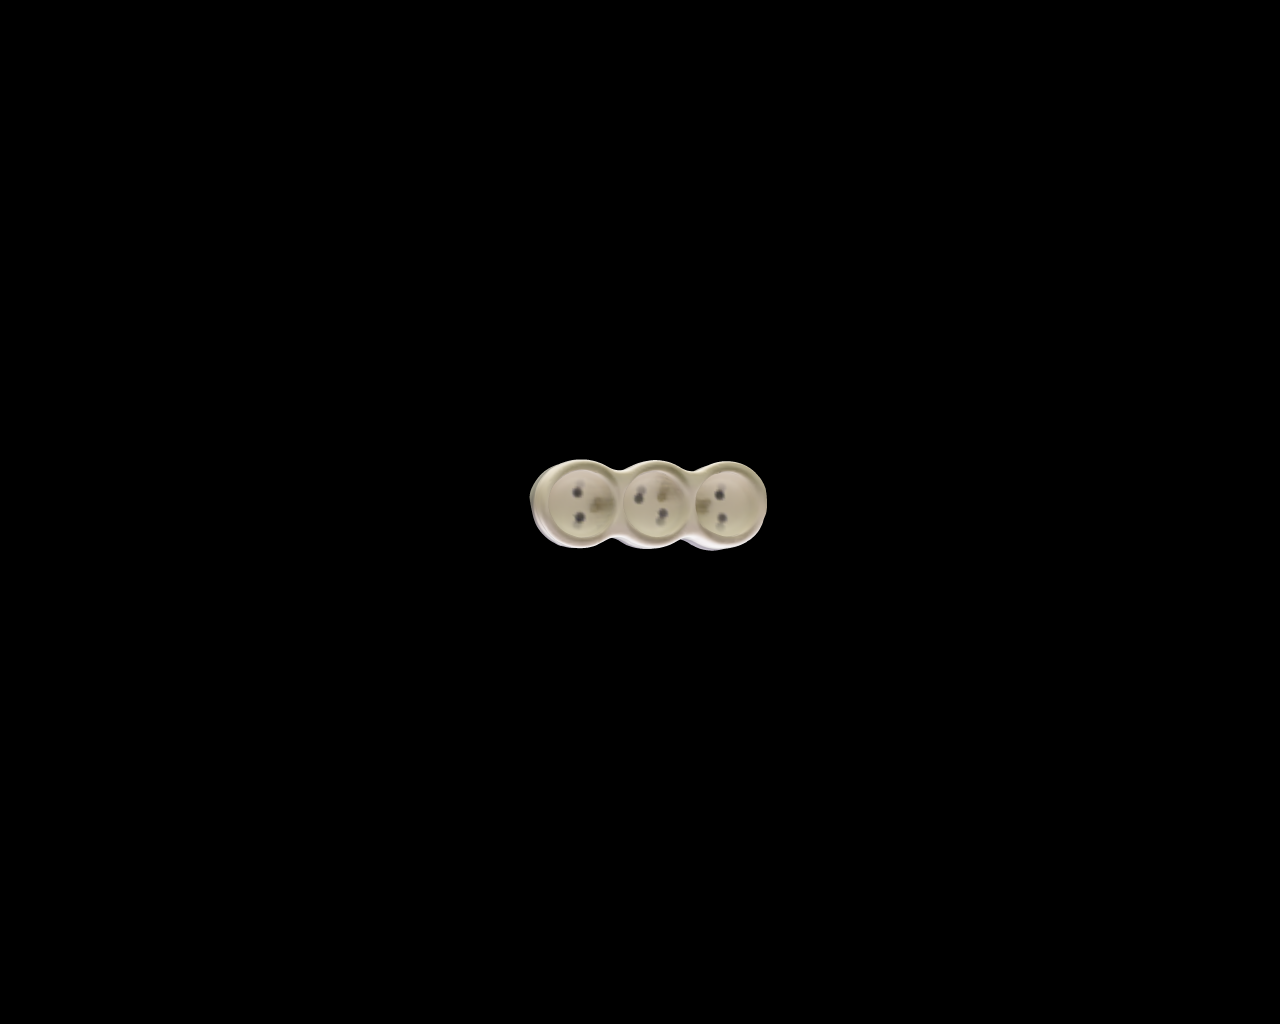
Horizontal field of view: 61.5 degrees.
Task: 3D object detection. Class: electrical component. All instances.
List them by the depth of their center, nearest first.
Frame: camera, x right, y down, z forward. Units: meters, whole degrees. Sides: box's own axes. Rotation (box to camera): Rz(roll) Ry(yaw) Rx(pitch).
[{"bbox_3d":[0.001,-0.003,0.650,0.138,0.052,0.073,1,-4,-15],"label":"electrical component"}]
